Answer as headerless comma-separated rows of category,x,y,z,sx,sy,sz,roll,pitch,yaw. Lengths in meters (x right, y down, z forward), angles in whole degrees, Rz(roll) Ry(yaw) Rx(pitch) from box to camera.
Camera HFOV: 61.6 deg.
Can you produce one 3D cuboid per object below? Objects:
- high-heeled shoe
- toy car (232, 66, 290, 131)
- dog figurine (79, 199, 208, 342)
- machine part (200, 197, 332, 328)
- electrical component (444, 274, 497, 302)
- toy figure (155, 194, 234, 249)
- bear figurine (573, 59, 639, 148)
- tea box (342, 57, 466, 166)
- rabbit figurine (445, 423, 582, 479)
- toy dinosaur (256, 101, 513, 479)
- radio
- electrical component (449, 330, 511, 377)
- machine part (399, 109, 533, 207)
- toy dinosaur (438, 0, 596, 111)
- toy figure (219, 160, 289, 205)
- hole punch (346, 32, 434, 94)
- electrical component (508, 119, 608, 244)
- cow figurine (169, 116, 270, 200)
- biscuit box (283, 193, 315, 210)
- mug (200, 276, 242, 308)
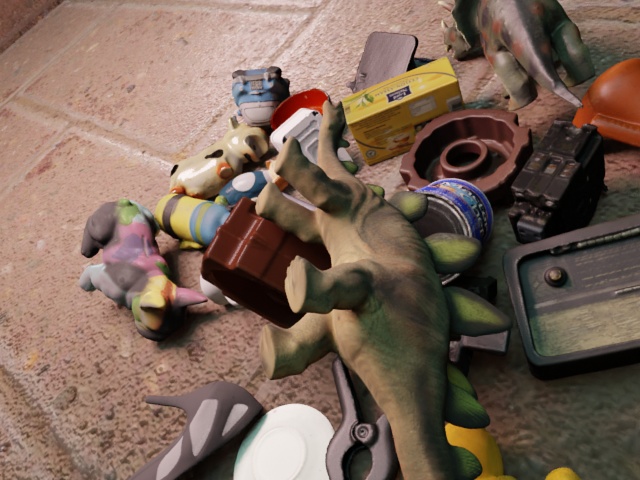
high-heeled shoe,-0.156,0.286,0.622,0.145,0.086,0.248,10,74,0
toy car,-0.106,-0.254,0.992,0.109,0.102,0.161,-6,4,-1
dog figurine,-0.262,0.044,0.808,0.219,0.108,0.191,16,101,40
machine part,-0.028,0.045,0.612,0.201,0.201,0.087,30,72,-5
electrical component,0.164,0.055,0.608,0.063,0.094,0.021,3,100,31
toy figure,-0.189,-0.031,0.868,0.180,0.089,0.082,13,53,39
bear figurine,0.397,-0.115,0.612,0.120,0.131,0.196,-36,63,-1
tea box,0.130,-0.193,0.819,0.170,0.098,0.068,-17,48,13
rabbit figurine,0.147,0.237,0.458,0.162,0.121,0.173,-44,36,6
toy dinosaur,0.055,0.057,0.440,0.198,0.105,0.471,7,55,-21
radio,0.305,0.047,0.524,0.230,0.073,0.131,-16,58,15
electrical component,0.149,0.108,0.591,0.119,0.047,0.075,1,55,30
machine part,0.201,-0.106,0.736,0.179,0.056,0.179,-16,46,18
toy dinosaur,0.259,-0.287,0.719,0.131,0.192,0.405,-35,14,15
toy figure,-0.090,-0.095,0.892,0.154,0.058,0.064,-26,84,6
hole punch,0.128,-0.279,0.912,0.142,0.092,0.115,28,100,39
electrical component,0.269,-0.049,0.607,0.058,0.114,0.134,23,73,43
cow figurine,-0.177,-0.139,0.960,0.195,0.085,0.127,-27,52,8
biscuit box,-0.001,-0.002,0.711,0.203,0.059,0.063,25,75,30
mug,-0.116,0.054,0.770,0.107,0.080,0.110,-34,47,15
